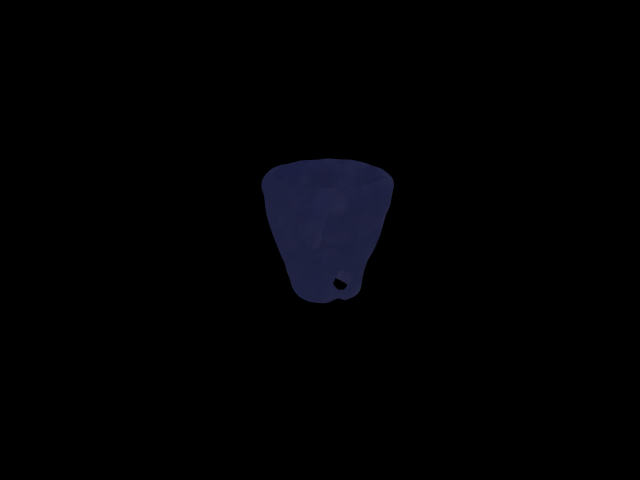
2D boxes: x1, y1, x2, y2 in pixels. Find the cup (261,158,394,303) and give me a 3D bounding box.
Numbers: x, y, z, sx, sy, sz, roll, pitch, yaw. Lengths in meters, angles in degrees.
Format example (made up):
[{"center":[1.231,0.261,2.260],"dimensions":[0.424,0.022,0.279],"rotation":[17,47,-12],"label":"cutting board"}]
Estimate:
[{"center":[0.004,0.001,0.400],"dimensions":[0.091,0.095,0.118],"rotation":[3,22,7],"label":"cup"}]
